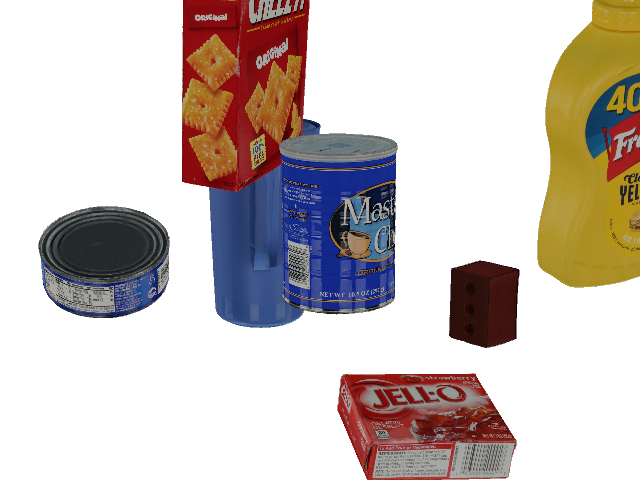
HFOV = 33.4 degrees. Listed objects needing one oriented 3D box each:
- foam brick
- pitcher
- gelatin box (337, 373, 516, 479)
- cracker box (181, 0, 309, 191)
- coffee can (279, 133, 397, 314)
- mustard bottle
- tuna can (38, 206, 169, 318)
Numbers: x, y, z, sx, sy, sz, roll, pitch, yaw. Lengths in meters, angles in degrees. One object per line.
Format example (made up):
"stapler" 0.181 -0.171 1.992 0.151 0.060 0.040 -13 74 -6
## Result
"foam brick" 0.170 0.066 1.108 0.051 0.078 0.053 -14 19 -42
"pitcher" -0.070 -0.023 1.253 0.145 0.243 0.148 13 18 38
"gelatin box" 0.061 0.108 0.630 0.089 0.030 0.073 2 24 -13
"cracker box" -0.070 -0.173 1.057 0.072 0.214 0.164 12 22 19
"coffee can" 0.016 -0.017 0.945 0.103 0.140 0.103 0 15 0
"mustard bottle" 0.180 -0.070 0.644 0.096 0.192 0.058 -15 29 -21
"tuna can" -0.144 0.014 0.717 0.086 0.034 0.086 3 35 -2
